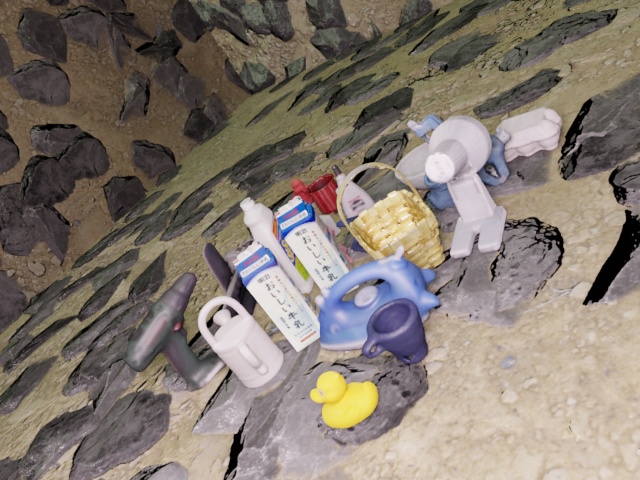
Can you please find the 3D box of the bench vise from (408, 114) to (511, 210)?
[{"bbox_3d":[0.291,-0.196,1.229,0.207,0.220,0.121,-37,25,-4],"label":"bench vise"}]

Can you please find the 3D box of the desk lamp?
[{"bbox_3d":[0.276,-0.111,1.102,0.117,0.214,0.203,-17,30,34],"label":"desk lamp"}]

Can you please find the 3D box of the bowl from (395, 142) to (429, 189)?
[{"bbox_3d":[0.271,-0.174,1.390,0.167,0.075,0.167,-28,25,15],"label":"bowl"}]

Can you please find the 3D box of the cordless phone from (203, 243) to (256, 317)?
[{"bbox_3d":[-0.239,0.106,1.391,0.094,0.185,0.147,-28,25,14],"label":"cordless phone"}]

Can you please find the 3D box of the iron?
[{"bbox_3d":[0.079,0.108,1.041,0.258,0.142,0.118,-26,26,19],"label":"iron"}]

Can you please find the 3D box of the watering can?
[{"bbox_3d":[-0.169,0.193,1.137,0.172,0.194,0.101,-2,41,50],"label":"watering can"}]

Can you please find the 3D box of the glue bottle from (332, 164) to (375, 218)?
[{"bbox_3d":[0.075,-0.113,1.406,0.078,0.173,0.037,-34,25,2],"label":"glue bottle"}]

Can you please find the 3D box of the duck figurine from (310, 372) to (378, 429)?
[{"bbox_3d":[0.034,0.246,0.917,0.104,0.086,0.077,-26,26,19],"label":"duck figurine"}]

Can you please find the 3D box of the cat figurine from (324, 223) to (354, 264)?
[{"bbox_3d":[0.012,0.005,1.340,0.067,0.118,0.127,-35,25,0],"label":"cat figurine"}]

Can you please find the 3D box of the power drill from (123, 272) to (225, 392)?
[{"bbox_3d":[-0.300,0.215,1.244,0.075,0.209,0.230,1,43,52],"label":"power drill"}]

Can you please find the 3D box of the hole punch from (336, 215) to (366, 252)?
[{"bbox_3d":[0.107,-0.034,1.324,0.101,0.091,0.108,-47,27,-24],"label":"hole punch"}]

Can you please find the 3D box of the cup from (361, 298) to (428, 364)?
[{"bbox_3d":[0.127,0.166,0.933,0.118,0.095,0.091,-43,26,-18],"label":"cup"}]

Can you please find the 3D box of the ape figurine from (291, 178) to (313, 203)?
[{"bbox_3d":[-0.056,-0.144,1.725,0.077,0.092,0.076,-21,28,28],"label":"ape figurine"}]

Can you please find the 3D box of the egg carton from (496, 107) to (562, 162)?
[{"bbox_3d":[0.457,-0.233,1.268,0.150,0.069,0.107,-15,31,37],"label":"egg carton"}]

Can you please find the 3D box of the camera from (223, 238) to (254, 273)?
[{"bbox_3d":[-0.216,0.061,1.546,0.136,0.101,0.143,-17,30,34],"label":"camera"}]
